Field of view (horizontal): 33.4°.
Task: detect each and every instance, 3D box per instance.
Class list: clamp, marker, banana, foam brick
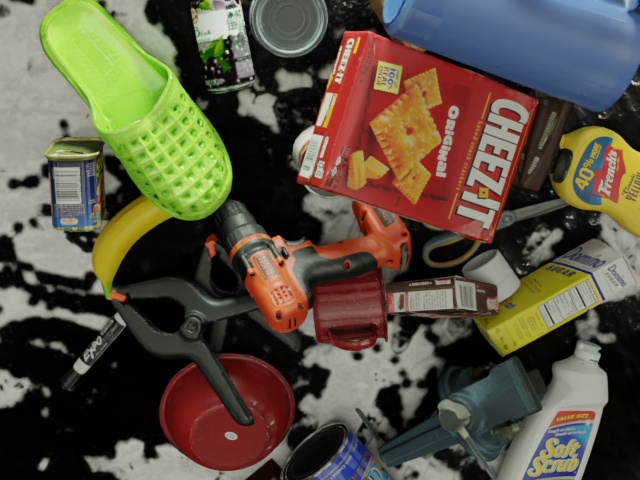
[{"bbox_3d":[-0.137,0.107,1.189,0.210,0.036,0.164,14,86,4],"label":"clamp"},{"bbox_3d":[-0.260,0.127,1.238,0.020,0.020,0.121,39,97,-13],"label":"marker"},{"bbox_3d":[-0.107,0.080,1.233,0.120,0.039,0.171,-28,104,-1],"label":"clamp"},{"bbox_3d":[-0.192,-0.019,1.203,0.198,0.037,0.069,-41,128,7],"label":"banana"},{"bbox_3d":[-0.070,0.314,1.286,0.078,0.053,0.051,-39,105,5],"label":"foam brick"}]

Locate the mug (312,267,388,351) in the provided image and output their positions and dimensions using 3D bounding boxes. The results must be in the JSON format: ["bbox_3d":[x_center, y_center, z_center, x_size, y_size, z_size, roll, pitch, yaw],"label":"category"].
[{"bbox_3d":[0.033,0.082,1.211,0.081,0.117,0.093,-5,132,0],"label":"mug"}]

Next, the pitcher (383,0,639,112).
[{"bbox_3d":[0.194,-0.226,1.045,0.242,0.145,0.149,14,110,-13],"label":"pitcher"}]

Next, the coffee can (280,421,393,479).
[{"bbox_3d":[0.035,0.301,1.268,0.103,0.103,0.140,-38,104,4],"label":"coffee can"}]

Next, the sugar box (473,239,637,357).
[{"bbox_3d":[0.267,0.065,1.239,0.176,0.093,0.048,-32,105,2],"label":"sugar box"}]

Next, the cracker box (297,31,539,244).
[{"bbox_3d":[0.103,-0.103,1.101,0.213,0.072,0.164,17,93,-24],"label":"cracker box"}]

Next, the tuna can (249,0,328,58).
[{"bbox_3d":[-0.034,-0.242,1.163,0.086,0.034,0.086,-1,104,-6],"label":"tuna can"}]

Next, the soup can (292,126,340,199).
[{"bbox_3d":[0.006,-0.088,1.169,0.068,0.102,0.068,-1,104,-6],"label":"soup can"}]

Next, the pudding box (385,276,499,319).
[{"bbox_3d":[0.137,0.066,1.191,0.090,0.113,0.039,-8,77,32],"label":"pudding box"}]

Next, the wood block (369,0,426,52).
[{"bbox_3d":[0.158,-0.288,1.143,0.206,0.090,0.091,-31,104,2],"label":"wood block"}]

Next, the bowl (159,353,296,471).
[{"bbox_3d":[-0.106,0.213,1.240,0.162,0.055,0.162,-3,116,-6],"label":"bowl"}]

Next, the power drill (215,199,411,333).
[{"bbox_3d":[-0.008,0.001,1.182,0.187,0.184,0.057,-22,146,-14],"label":"power drill"}]

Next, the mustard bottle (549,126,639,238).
[{"bbox_3d":[0.324,-0.077,1.228,0.191,0.058,0.096,24,94,-10],"label":"mustard bottle"}]

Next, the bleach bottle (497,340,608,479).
[{"bbox_3d":[0.281,0.241,1.301,0.102,0.068,0.251,15,99,-9],"label":"bleach bottle"}]

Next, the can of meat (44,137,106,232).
[{"bbox_3d":[-0.261,-0.061,1.150,0.057,0.102,0.084,-1,106,-6],"label":"can of meat"}]

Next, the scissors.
[{"bbox_3d":[0.202,-0.038,1.247,0.202,0.016,0.096,-30,105,2],"label":"scissors"}]
